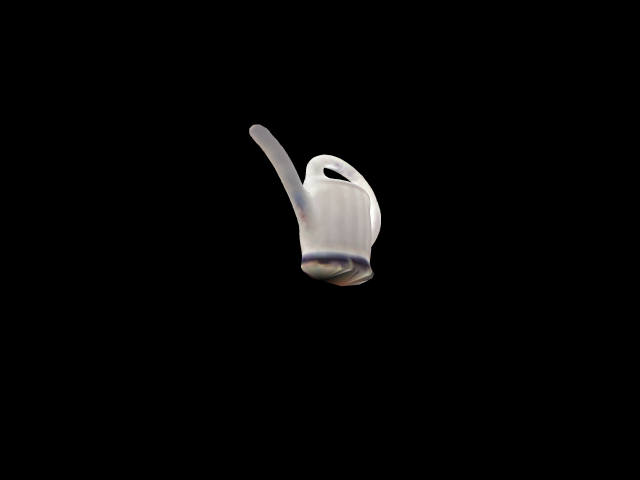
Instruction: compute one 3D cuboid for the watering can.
[{"bbox_3d":[0.003,-0.043,0.850,0.103,0.227,0.345,-13,-21,36],"label":"watering can"}]
